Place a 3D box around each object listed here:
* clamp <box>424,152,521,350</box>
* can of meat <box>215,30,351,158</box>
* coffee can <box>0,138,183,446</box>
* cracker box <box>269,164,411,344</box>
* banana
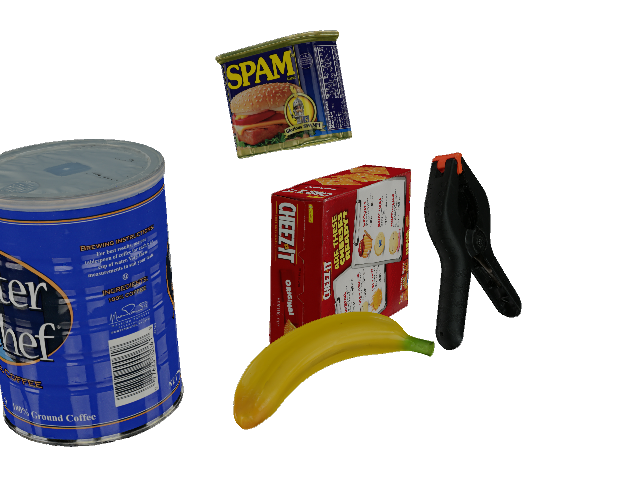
[{"bbox_3d":[0.124,0.011,0.951,0.039,0.171,0.120,-13,13,37],"label":"clamp"},{"bbox_3d":[-0.028,-0.114,0.845,0.102,0.084,0.057,-7,5,37],"label":"can of meat"},{"bbox_3d":[-0.131,0.025,0.585,0.103,0.140,0.103,-2,22,0],"label":"coffee can"},{"bbox_3d":[0.024,0.014,1.146,0.072,0.164,0.213,8,15,28],"label":"cracker box"},{"bbox_3d":[-0.001,0.089,0.813,0.197,0.037,0.070,-18,27,-39],"label":"banana"}]
